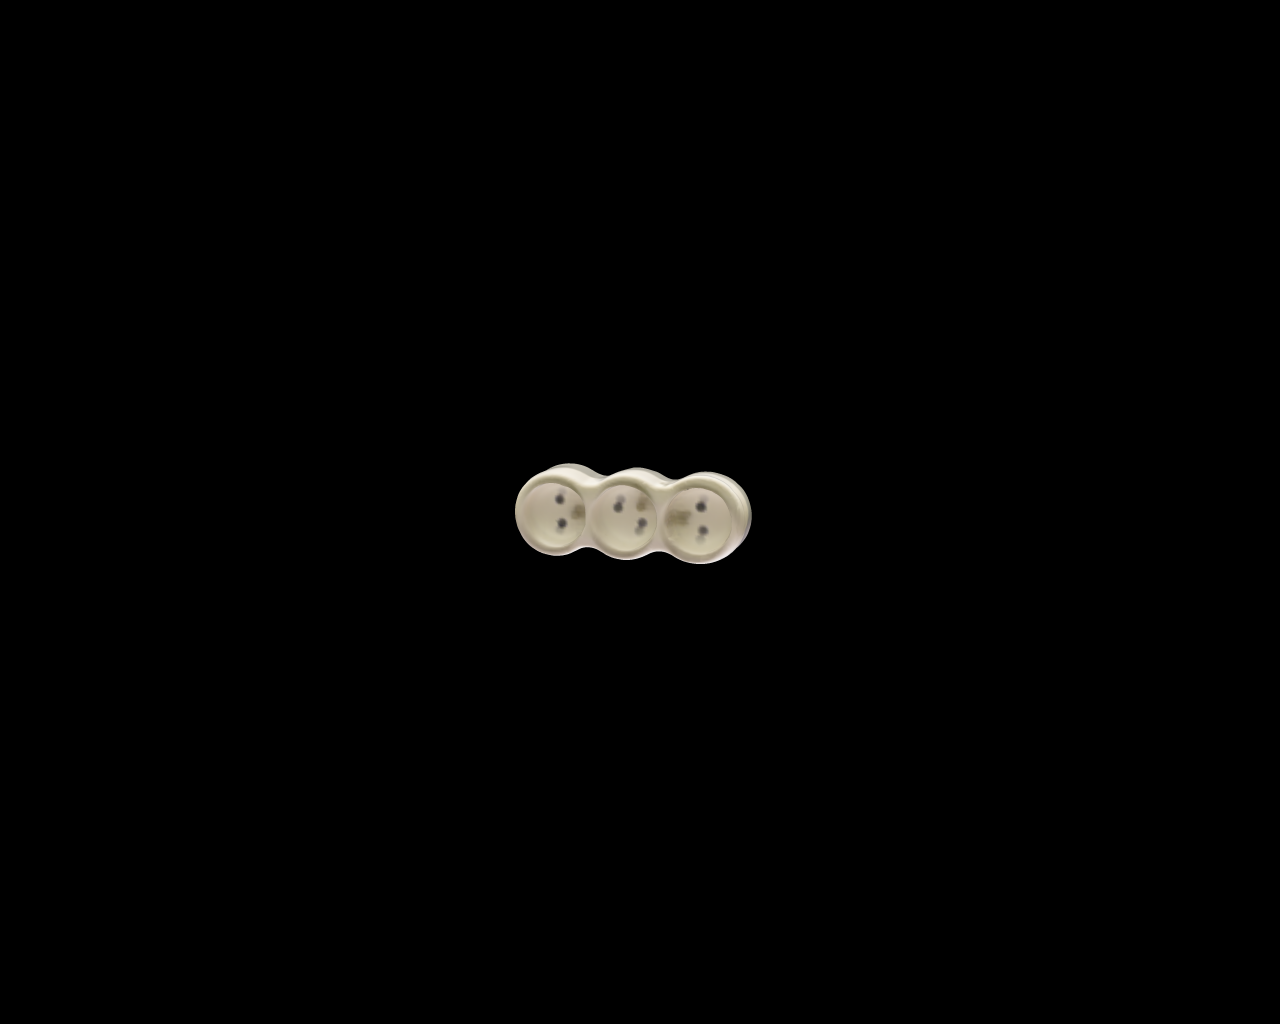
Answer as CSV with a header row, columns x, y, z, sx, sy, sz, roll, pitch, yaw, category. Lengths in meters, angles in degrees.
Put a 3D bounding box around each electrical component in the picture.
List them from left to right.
x,y,z,sx,sy,sz,roll,pitch,yaw,category
0.001,-0.003,0.650,0.138,0.052,0.074,3,12,16,electrical component
